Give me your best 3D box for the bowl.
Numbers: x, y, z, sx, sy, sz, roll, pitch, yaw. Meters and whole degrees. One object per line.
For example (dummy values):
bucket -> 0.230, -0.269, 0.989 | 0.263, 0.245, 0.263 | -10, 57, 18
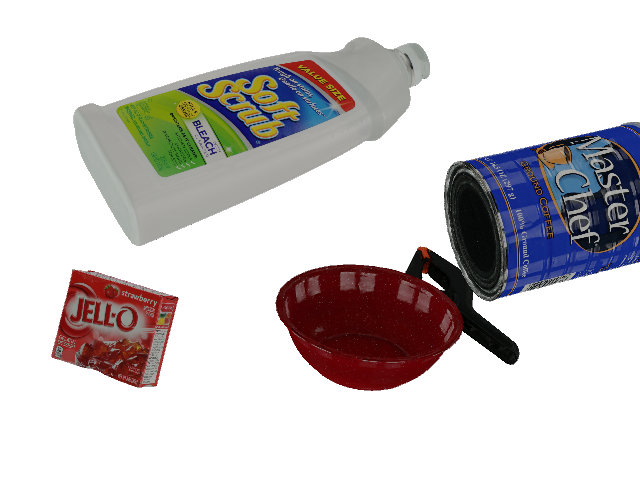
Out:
bowl -> 0.040, 0.082, 0.924 | 0.162, 0.055, 0.162 | 5, 27, -3

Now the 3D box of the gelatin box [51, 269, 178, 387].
gelatin box -> -0.162, 0.068, 0.837 | 0.089, 0.073, 0.030 | 15, 1, 24

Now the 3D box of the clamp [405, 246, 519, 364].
clamp -> 0.141, 0.075, 1.137 | 0.120, 0.171, 0.039 | 4, -44, -9

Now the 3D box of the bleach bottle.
bleach bottle -> -0.038, -0.089, 0.754 | 0.250, 0.103, 0.068 | -25, -23, -19

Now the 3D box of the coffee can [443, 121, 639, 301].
coffee can -> 0.173, -0.022, 0.770 | 0.140, 0.103, 0.103 | -13, 3, -12
